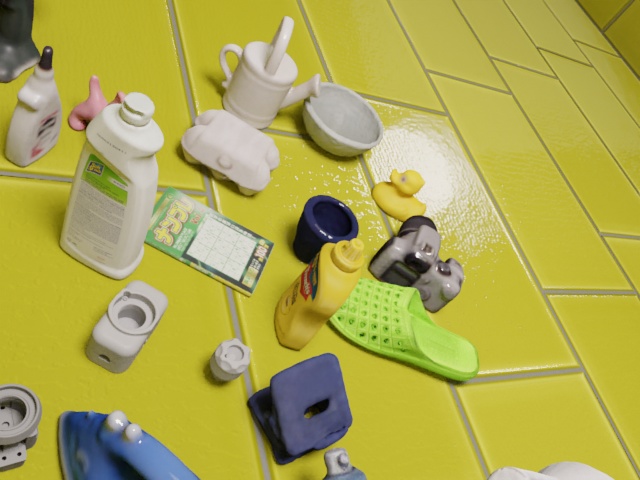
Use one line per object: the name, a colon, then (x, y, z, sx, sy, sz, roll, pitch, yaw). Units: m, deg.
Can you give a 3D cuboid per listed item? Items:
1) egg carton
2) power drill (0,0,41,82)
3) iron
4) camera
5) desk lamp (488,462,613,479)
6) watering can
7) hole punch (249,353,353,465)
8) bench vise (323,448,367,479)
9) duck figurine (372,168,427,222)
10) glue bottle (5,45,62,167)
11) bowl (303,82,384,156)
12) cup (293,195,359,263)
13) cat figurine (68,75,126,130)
egg carton: (-0.140, -0.139, 0.907, 0.150, 0.069, 0.107, 30, 44, -9)
power drill: (-0.423, -0.324, 0.771, 0.076, 0.208, 0.230, 29, 44, -9)
iron: (-0.152, 0.236, 0.532, 0.258, 0.141, 0.119, 46, 44, 8)
camera: (0.175, 0.023, 0.958, 0.143, 0.100, 0.137, 33, 43, -6)
desk lamp: (0.212, 0.321, 0.651, 0.204, 0.213, 0.118, 17, 47, -21)
watering can: (-0.082, -0.291, 0.982, 0.173, 0.193, 0.101, 6, 52, -30)
hole punch: (-0.013, 0.202, 0.690, 0.109, 0.091, 0.101, -14, 63, -40)
bench vise: (0.062, 0.306, 0.559, 0.207, 0.219, 0.122, 48, 44, 11)
duck figurine: (0.159, -0.089, 1.051, 0.104, 0.086, 0.077, 35, 43, -4)
glue bottle: (-0.352, -0.171, 0.717, 0.037, 0.173, 0.078, 30, 44, -8)
bowl: (0.032, -0.215, 1.080, 0.168, 0.074, 0.167, 18, 47, -20)
cup: (0.008, 0.003, 0.867, 0.092, 0.094, 0.117, -25, 71, -44)
cat figurine: (-0.287, -0.173, 0.802, 0.127, 0.117, 0.067, 50, 44, 12)
